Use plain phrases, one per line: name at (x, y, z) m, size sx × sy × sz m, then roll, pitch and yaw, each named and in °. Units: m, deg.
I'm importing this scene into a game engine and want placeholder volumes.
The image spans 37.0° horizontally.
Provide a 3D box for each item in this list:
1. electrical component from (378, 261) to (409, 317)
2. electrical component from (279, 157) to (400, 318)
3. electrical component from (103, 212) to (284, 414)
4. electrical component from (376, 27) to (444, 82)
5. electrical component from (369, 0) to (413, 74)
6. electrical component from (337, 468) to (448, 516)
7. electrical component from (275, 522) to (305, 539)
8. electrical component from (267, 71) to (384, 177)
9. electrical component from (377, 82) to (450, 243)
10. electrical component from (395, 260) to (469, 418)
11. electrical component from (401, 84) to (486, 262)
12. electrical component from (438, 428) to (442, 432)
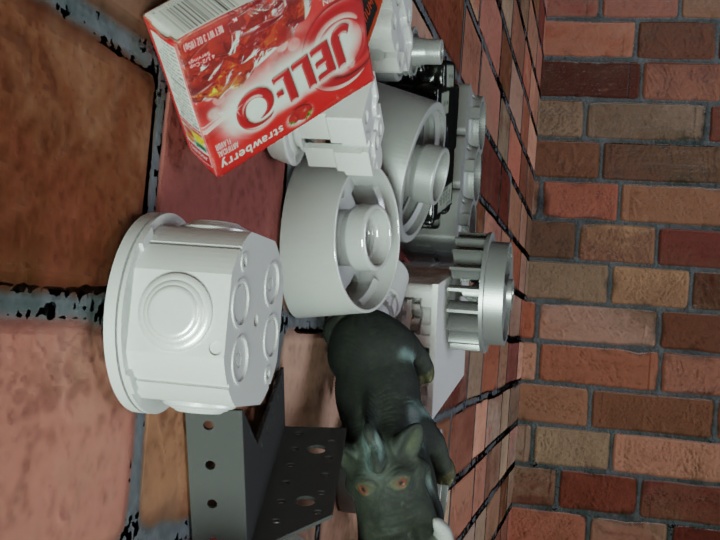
electrical component at (0.010, 0.023, 0.781) m, size 0.078 × 0.040 × 0.040 m, roll -72°, pitch 161°, yaw -47°
electrical component at (-0.017, -0.019, 0.651) m, size 0.099 × 0.064 × 0.099 m, roll -5°, pitch 95°, yaw -64°
electrical component at (-0.065, 0.018, 0.426) m, size 0.080 × 0.051 × 0.080 m, roll 4°, pitch 90°, yaw -77°
electrical component at (0.027, -0.153, 0.752) m, size 0.048 × 0.062 × 0.048 m, roll 4°, pitch 90°, yaw -77°
electrical component at (-0.003, -0.149, 0.634) m, size 0.078 × 0.057 × 0.058 m, roll 68°, pitch 29°, yaw -63°
electrical component at (0.028, 0.170, 0.820) m, size 0.079 × 0.077 × 0.043 m, roll 66°, pitch 30°, yaw -65°
electrical component at (-0.045, 0.166, 0.573) m, size 0.077 × 0.043 × 0.079 m, roll -48°, pitch 140°, yaw -69°
electrical component at (-0.020, -0.080, 0.583) m, size 0.066 × 0.055 × 0.048 m, roll 77°, pitch 21°, yaw -52°
electrical component at (0.027, -0.071, 0.740) m, size 0.108 × 0.060 × 0.108 m, roll 15°, pitch 90°, yaw -74°
electrical component at (0.049, 0.052, 0.913) m, size 0.186 × 0.060 × 0.105 m, roll -22°, pitch 116°, yaw -76°
electrical component at (0.078, -0.088, 0.997) m, size 0.089 × 0.062 × 0.150 m, roll 49°, pitch 46°, yaw -72°
electrical component at (0.035, 0.135, 0.873) m, size 0.048 × 0.062 × 0.048 m, roll 4°, pitch 90°, yaw -77°
